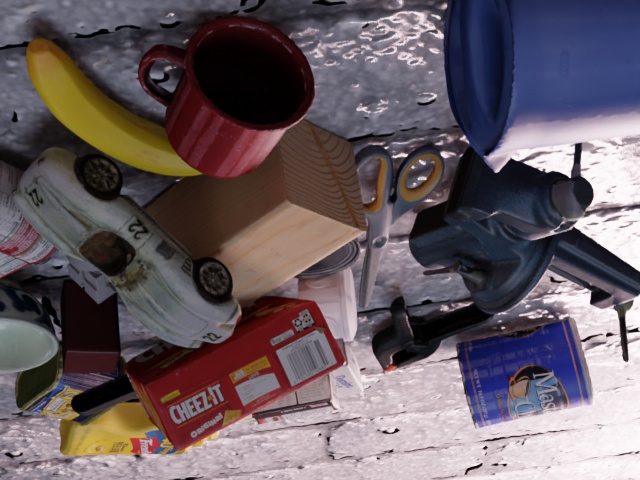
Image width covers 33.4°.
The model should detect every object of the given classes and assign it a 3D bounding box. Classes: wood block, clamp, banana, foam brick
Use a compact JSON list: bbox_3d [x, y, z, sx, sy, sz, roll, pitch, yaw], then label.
[{"bbox_3d":[-0.069,-0.010,0.895,0.090,0.091,0.206,20,140,-40],"label":"wood block"},{"bbox_3d":[-0.144,0.122,1.136,0.209,0.036,0.165,1,134,-39],"label":"clamp"},{"bbox_3d":[-0.148,-0.090,0.789,0.070,0.037,0.197,-27,144,32],"label":"banana"},{"bbox_3d":[0.117,0.104,1.191,0.120,0.039,0.172,5,154,-11],"label":"clamp"},{"bbox_3d":[-0.224,0.085,1.035,0.051,0.078,0.053,1,149,-18],"label":"foam brick"}]

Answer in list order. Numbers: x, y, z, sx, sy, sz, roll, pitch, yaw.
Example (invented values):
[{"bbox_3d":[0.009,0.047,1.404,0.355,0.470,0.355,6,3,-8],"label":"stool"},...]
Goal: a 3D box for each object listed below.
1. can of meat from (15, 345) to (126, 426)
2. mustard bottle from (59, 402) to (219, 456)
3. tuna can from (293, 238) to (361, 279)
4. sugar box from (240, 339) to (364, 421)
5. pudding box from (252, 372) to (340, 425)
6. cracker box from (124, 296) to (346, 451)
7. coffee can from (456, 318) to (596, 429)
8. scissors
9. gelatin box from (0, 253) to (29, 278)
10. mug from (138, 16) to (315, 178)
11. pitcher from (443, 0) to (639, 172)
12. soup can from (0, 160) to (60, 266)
[{"bbox_3d":[-0.275,0.159,1.172,0.083,0.057,0.102,20,140,-37],"label":"can of meat"},{"bbox_3d":[-0.218,0.233,1.312,0.191,0.058,0.096,5,145,-22],"label":"mustard bottle"},{"bbox_3d":[-0.006,0.001,0.986,0.086,0.034,0.086,-6,150,-4],"label":"tuna can"},{"bbox_3d":[-0.045,0.165,1.250,0.176,0.048,0.093,-16,150,6],"label":"sugar box"},{"bbox_3d":[-0.033,0.130,1.124,0.090,0.113,0.039,-12,153,8],"label":"pudding box"},{"bbox_3d":[-0.088,0.113,0.986,0.164,0.072,0.214,-26,-174,-14],"label":"cracker box"},{"bbox_3d":[0.239,0.156,1.246,0.140,0.103,0.102,-14,150,10],"label":"coffee can"},{"bbox_3d":[0.069,-0.014,0.953,0.096,0.016,0.202,-19,139,-6],"label":"scissors"},{"bbox_3d":[-0.302,0.004,0.924,0.073,0.030,0.089,-24,147,24],"label":"gelatin box"},{"bbox_3d":[-0.072,-0.100,0.749,0.117,0.093,0.082,19,148,-15],"label":"mug"},{"bbox_3d":[0.214,-0.141,0.718,0.242,0.145,0.149,-6,163,-11],"label":"pitcher"},{"bbox_3d":[-0.256,-0.027,0.843,0.069,0.068,0.102,-27,145,30],"label":"soup can"}]
